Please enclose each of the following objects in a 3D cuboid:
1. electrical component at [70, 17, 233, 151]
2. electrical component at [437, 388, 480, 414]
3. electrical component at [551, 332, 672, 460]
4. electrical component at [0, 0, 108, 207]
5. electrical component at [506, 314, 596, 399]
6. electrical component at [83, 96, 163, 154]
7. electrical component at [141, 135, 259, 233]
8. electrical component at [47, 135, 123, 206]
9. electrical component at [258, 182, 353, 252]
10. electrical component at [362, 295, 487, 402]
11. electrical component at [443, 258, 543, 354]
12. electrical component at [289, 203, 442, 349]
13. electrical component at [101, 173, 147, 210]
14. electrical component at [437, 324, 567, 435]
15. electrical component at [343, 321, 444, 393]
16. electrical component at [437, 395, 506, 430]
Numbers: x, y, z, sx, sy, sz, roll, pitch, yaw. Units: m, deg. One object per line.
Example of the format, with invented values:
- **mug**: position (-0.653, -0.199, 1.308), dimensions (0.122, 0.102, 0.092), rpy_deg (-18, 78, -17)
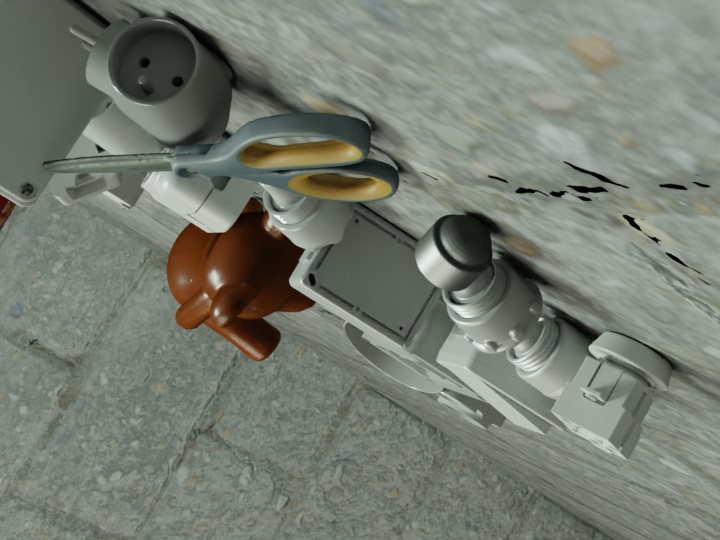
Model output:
- **electrical component**: position (-0.107, -0.098, 0.531), dimensions (0.079, 0.044, 0.077), rpy_deg (30, 173, 8)
- **electrical component**: position (0.094, 0.090, 0.930), dimensions (0.045, 0.055, 0.045), rpy_deg (30, 173, 4)
- **electrical component**: position (0.141, 0.068, 0.596), dimensions (0.048, 0.055, 0.066), rpy_deg (26, 171, 34)
- **electrical component**: position (-0.199, -0.109, 0.582), dimensions (0.109, 0.108, 0.056), rpy_deg (36, 174, -35)
- **electrical component**: position (0.107, 0.046, 0.634), dimensions (0.062, 0.043, 0.043), rpy_deg (35, 172, -18)
- **electrical component**: position (-0.179, -0.112, 0.728), dimensions (0.079, 0.043, 0.077), rpy_deg (29, 172, 20)
- **electrical component**: position (-0.108, -0.063, 0.727), dimensions (0.059, 0.053, 0.095), rpy_deg (33, 172, -15)
- **electrical component**: position (-0.214, -0.098, 0.787), dimensions (0.056, 0.050, 0.089), rpy_deg (148, 99, -82)
- **electrical component**: position (-0.035, -0.041, 0.626), dimensions (0.043, 0.043, 0.062), rpy_deg (25, 169, 40)
- **electrical component**: position (0.059, 0.046, 0.776), dimensions (0.078, 0.057, 0.113), rpy_deg (33, 172, -15)
- **electrical component**: position (0.064, 0.012, 0.573), dimensions (0.062, 0.048, 0.048), rpy_deg (42, 167, -37)
- **electrical component**: position (0.000, 0.000, 0.685), dimensions (0.096, 0.061, 0.061), rpy_deg (33, 173, -10)
- **electrical component**: position (-0.217, -0.100, 0.892), dimensions (0.096, 0.061, 0.062), rpy_deg (33, 173, -17)
- **electrical component**: position (0.095, 0.058, 0.692), dimensions (0.096, 0.061, 0.062), rpy_deg (33, 172, -12)
- **electrical component**: position (0.037, 0.056, 0.898), dimensions (0.099, 0.064, 0.099), rpy_deg (30, 173, 4)
- **electrical component**: position (0.110, 0.113, 1.014), dimensions (0.050, 0.055, 0.089), rpy_deg (27, 171, 31)
